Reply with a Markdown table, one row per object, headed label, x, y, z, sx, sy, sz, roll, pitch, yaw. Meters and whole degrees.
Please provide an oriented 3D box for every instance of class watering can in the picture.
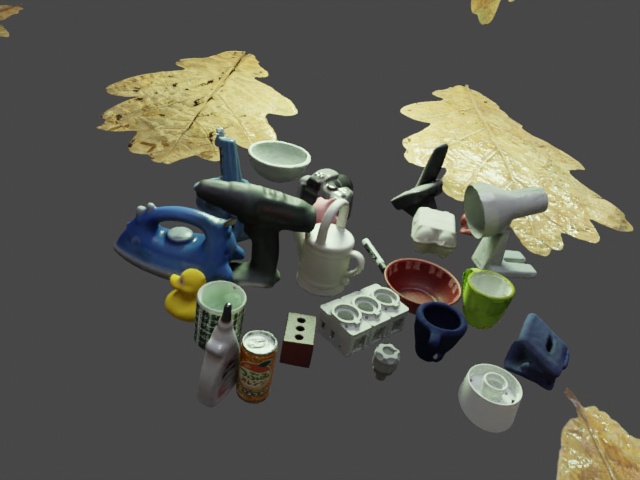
| label | x | y | z | sx | sy | sz | roll | pitch | yaw |
| --- | --- | --- | --- | --- | --- | --- | --- | --- | --- |
| watering can | 0.009 | 0.005 | 1.126 | 0.172 | 0.194 | 0.101 | 14 | 31 | 4 |

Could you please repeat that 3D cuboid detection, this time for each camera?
| label | x | y | z | sx | sy | sz | roll | pitch | yaw |
| --- | --- | --- | --- | --- | --- | --- | --- | --- | --- |
| camera | 0.034 | -0.123 | 1.430 | 0.142 | 0.101 | 0.137 | 32 | 37 | 29 |

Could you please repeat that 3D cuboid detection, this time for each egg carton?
| label | x | y | z | sx | sy | sz | roll | pitch | yaw |
| --- | --- | --- | --- | --- | --- | --- | --- | --- | --- |
| egg carton | 0.273 | -0.022 | 1.378 | 0.107 | 0.069 | 0.150 | 13 | 31 | 2 |

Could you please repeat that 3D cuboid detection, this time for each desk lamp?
| label | x | y | z | sx | sy | sz | roll | pitch | yaw |
| --- | --- | --- | --- | --- | --- | --- | --- | --- | --- |
| desk lamp | 0.413 | -0.028 | 1.297 | 0.203 | 0.213 | 0.117 | 3 | 32 | -14 |

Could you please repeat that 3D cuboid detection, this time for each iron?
| label | x | y | z | sx | sy | sz | roll | pitch | yaw |
| --- | --- | --- | --- | --- | --- | --- | --- | --- | --- |
| iron | -0.276 | -0.009 | 1.102 | 0.258 | 0.141 | 0.118 | 13 | 31 | 3 |

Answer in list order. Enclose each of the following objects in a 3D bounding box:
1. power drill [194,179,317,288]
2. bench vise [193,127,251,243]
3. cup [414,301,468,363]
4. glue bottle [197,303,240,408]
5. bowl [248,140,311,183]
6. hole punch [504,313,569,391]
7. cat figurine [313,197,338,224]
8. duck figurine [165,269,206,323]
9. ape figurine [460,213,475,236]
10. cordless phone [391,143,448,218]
| label | x | y | z | sx | sy | sz | roll | pitch | yaw |
| --- | --- | --- | --- | --- | --- | --- | --- | --- | --- |
| power drill | -0.127 | -0.012 | 1.093 | 0.230 | 0.208 | 0.075 | 3 | 32 | -14 |
| bench vise | -0.182 | -0.119 | 1.236 | 0.207 | 0.220 | 0.122 | 25 | 34 | 20 |
| cup | 0.201 | 0.177 | 1.010 | 0.091 | 0.095 | 0.118 | 19 | 32 | 12 |
| glue bottle | -0.144 | 0.162 | 0.842 | 0.037 | 0.173 | 0.078 | 21 | 33 | 15 |
| bowl | -0.112 | -0.200 | 1.529 | 0.167 | 0.075 | 0.167 | 9 | 32 | -5 |
| hole punch | 0.404 | 0.200 | 1.045 | 0.101 | 0.091 | 0.109 | 24 | 33 | 19 |
| cat figurine | 0.006 | -0.038 | 1.267 | 0.067 | 0.118 | 0.128 | 13 | 31 | 2 |
| duck figurine | -0.220 | 0.093 | 1.012 | 0.104 | 0.086 | 0.077 | 14 | 31 | 4 |
| ape figurine | 0.405 | -0.056 | 1.456 | 0.076 | 0.092 | 0.077 | -15 | 40 | -36 |
| cordless phone | 0.268 | -0.163 | 1.492 | 0.094 | 0.185 | 0.148 | 29 | 36 | 26 |
